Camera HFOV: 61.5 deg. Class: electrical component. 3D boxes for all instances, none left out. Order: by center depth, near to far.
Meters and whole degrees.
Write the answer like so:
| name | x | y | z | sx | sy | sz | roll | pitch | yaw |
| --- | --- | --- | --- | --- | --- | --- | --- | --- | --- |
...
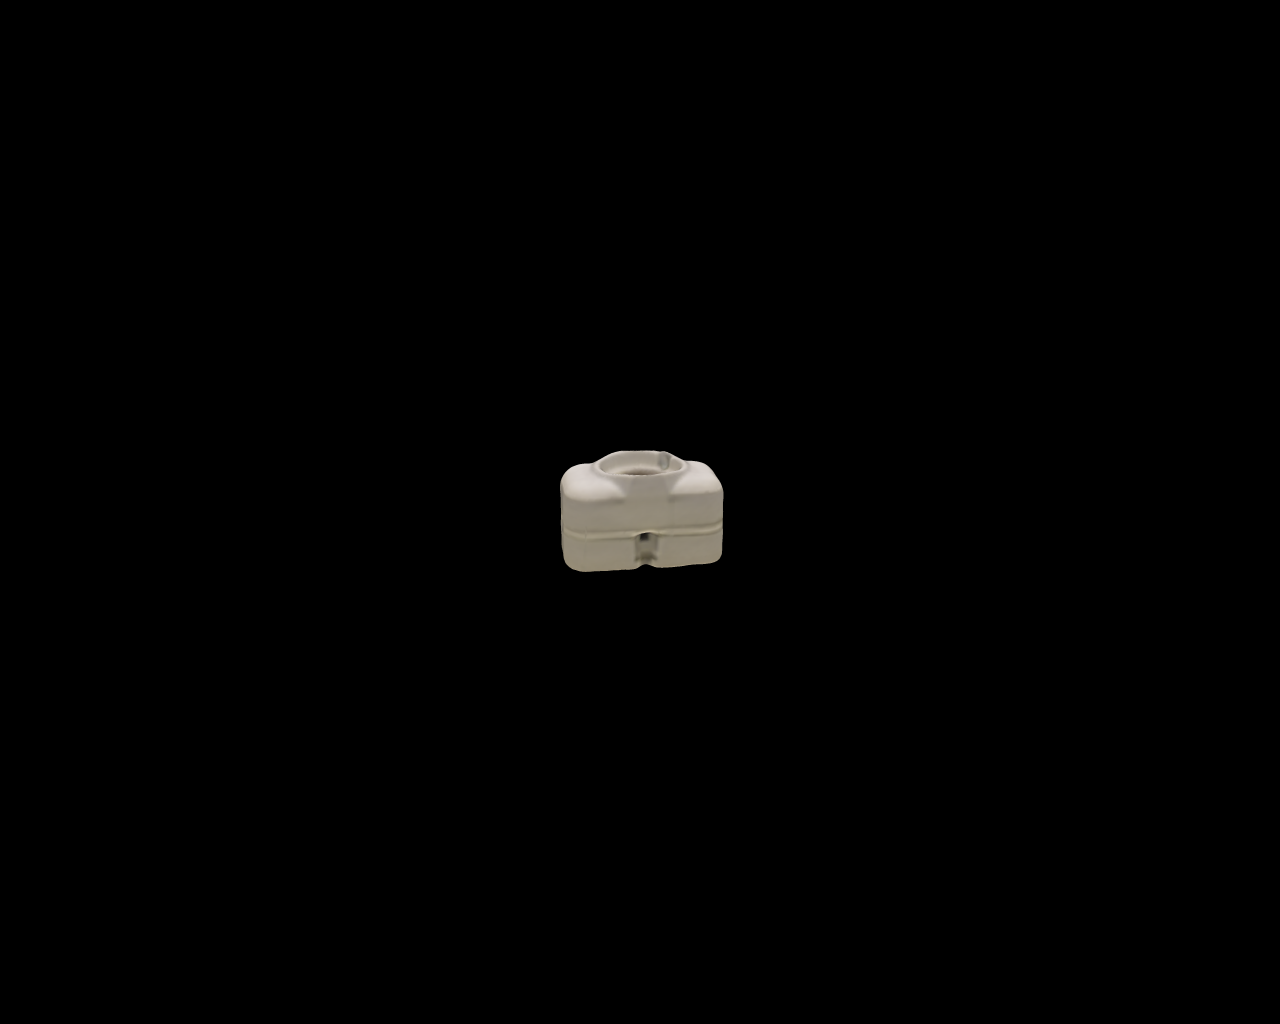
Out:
| name | x | y | z | sx | sy | sz | roll | pitch | yaw |
| --- | --- | --- | --- | --- | --- | --- | --- | --- | --- |
| electrical component | 0.001 | -0.003 | 0.650 | 0.095 | 0.059 | 0.054 | -3 | 20 | -7 |
